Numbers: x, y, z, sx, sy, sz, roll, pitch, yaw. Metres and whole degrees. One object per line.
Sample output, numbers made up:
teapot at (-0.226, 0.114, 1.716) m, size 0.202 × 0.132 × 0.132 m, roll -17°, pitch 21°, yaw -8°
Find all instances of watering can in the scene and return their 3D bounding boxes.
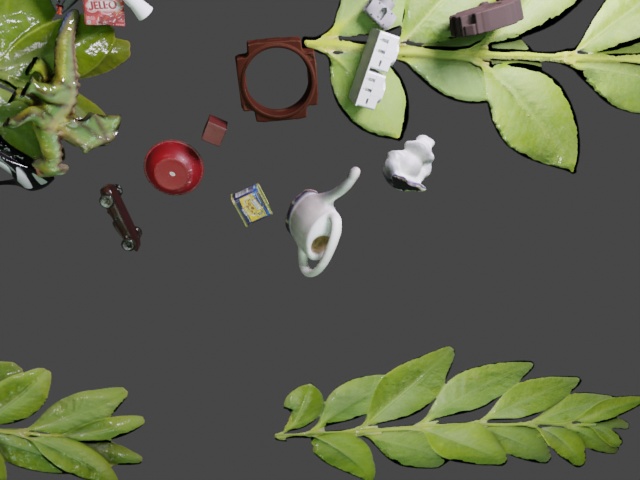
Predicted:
watering can at (0.004, -0.071, 1.409) m, size 0.104 × 0.228 × 0.342 m, roll 9°, pitch 113°, yaw -32°

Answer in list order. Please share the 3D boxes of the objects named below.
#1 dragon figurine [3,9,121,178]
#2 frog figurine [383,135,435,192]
dragon figurine at (-0.618, -0.333, 1.286) m, size 0.240 × 0.124 × 0.409 m, roll 32°, pitch 95°, yaw -38°
frog figurine at (0.252, -0.222, 1.453) m, size 0.137 × 0.121 × 0.161 m, roll 17°, pitch 76°, yaw -6°
